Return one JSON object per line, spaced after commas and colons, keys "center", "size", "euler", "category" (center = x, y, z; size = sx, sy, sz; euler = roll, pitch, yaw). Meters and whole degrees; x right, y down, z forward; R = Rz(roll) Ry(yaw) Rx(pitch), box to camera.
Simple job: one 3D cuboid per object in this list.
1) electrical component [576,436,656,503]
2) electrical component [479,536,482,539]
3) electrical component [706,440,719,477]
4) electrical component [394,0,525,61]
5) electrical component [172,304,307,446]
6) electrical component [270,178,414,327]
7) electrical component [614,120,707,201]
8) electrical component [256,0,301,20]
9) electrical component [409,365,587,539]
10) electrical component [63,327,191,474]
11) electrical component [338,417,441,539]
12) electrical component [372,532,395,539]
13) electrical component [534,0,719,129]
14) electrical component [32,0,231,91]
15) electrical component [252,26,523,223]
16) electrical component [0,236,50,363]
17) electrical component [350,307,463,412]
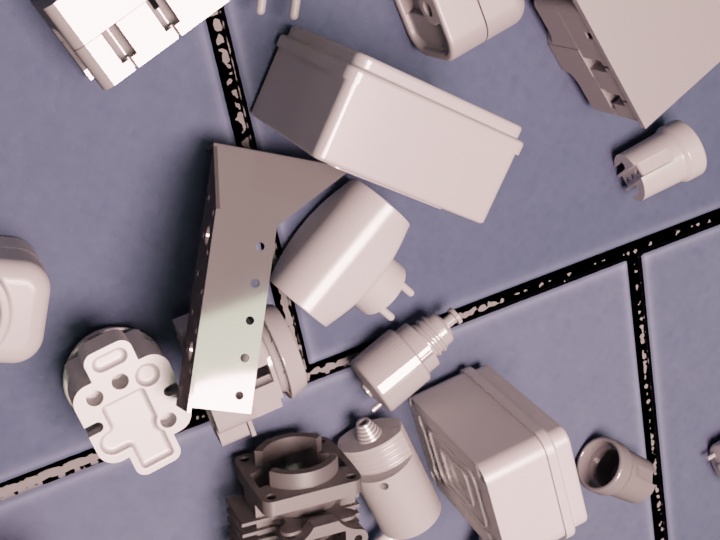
{"center": [0.185, 0.144, 0.769], "size": [0.046, 0.040, 0.040], "euler": [27, 95, -35], "category": "electrical component"}
{"center": [0.101, 0.178, 0.740], "size": [0.040, 0.040, 0.078], "euler": [30, 93, -30], "category": "electrical component"}
{"center": [0.305, 0.136, 0.821], "size": [0.078, 0.040, 0.040], "euler": [-26, 116, -15], "category": "electrical component"}
{"center": [0.049, -0.172, 0.591], "size": [0.059, 0.054, 0.095], "euler": [-32, 117, -12], "category": "electrical component"}
{"center": [-0.066, 0.054, 0.612], "size": [0.057, 0.058, 0.078], "euler": [-22, 115, -14], "category": "electrical component"}
{"center": [0.000, 0.000, 0.632], "size": [0.079, 0.043, 0.077], "euler": [41, 88, -30], "category": "electrical component"}
{"center": [0.195, -0.070, 0.702], "size": [0.046, 0.040, 0.040], "euler": [-27, 116, -8], "category": "electrical component"}
{"center": [-0.038, -0.171, 0.557], "size": [0.077, 0.043, 0.079], "euler": [2, 107, -26], "category": "electrical component"}
{"center": [0.085, 0.117, 0.671], "size": [0.057, 0.113, 0.078], "euler": [-23, 115, -13], "category": "electrical component"}
{"center": [-0.129, 0.064, 0.585], "size": [0.058, 0.057, 0.078], "euler": [-27, 116, -15], "category": "electrical component"}
{"center": [0.017, 0.127, 0.682], "size": [0.043, 0.043, 0.081], "euler": [-32, 117, -12], "category": "electrical component"}
{"center": [0.004, 0.193, 0.704], "size": [0.061, 0.035, 0.035], "euler": [-49, 120, -6], "category": "electrical component"}
{"center": [0.147, -0.191, 0.626], "size": [0.105, 0.060, 0.186], "euler": [-42, 119, -7], "category": "electrical component"}
{"center": [-0.111, -0.140, 0.529], "size": [0.089, 0.050, 0.055], "euler": [-39, 119, -9], "category": "electrical component"}
{"center": [0.012, -0.078, 0.574], "size": [0.109, 0.109, 0.056], "euler": [19, 101, -29], "category": "electrical component"}
{"center": [-0.206, 0.013, 0.532], "size": [0.095, 0.059, 0.053], "euler": [6, 104, -26], "category": "electrical component"}
{"center": [0.030, 0.052, 0.665], "size": [0.078, 0.040, 0.040], "euler": [-39, 119, -9], "category": "electrical component"}
